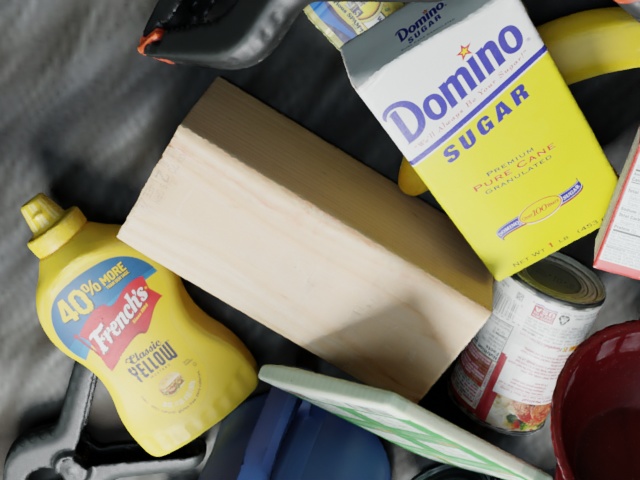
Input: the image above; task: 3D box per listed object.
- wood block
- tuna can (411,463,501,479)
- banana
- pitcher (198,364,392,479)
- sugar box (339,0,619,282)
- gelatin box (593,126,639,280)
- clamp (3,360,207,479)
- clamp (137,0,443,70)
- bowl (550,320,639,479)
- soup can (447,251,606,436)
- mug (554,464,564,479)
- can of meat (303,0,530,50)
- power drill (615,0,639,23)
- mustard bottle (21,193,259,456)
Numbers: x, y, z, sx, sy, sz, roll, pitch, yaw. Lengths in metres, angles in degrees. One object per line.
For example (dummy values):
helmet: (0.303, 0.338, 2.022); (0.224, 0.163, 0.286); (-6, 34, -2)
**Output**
wood block: (-0.005, 0.001, 0.654); (0.206, 0.090, 0.090); (31, 118, -6)
tuna can: (0.089, 0.189, 0.733); (0.086, 0.086, 0.033); (-22, 109, 19)
banana: (0.125, -0.086, 0.616); (0.198, 0.037, 0.069); (-21, 110, 19)
pitcher: (-0.039, 0.202, 0.673); (0.145, 0.242, 0.149); (-36, 101, 25)
sugar box: (0.095, -0.059, 0.581); (0.093, 0.048, 0.176); (-31, 133, 14)
gelatin box: (0.196, -0.016, 0.577); (0.073, 0.030, 0.089); (15, 128, 7)
clamp: (-0.170, 0.165, 0.795); (0.120, 0.039, 0.172); (41, 115, -7)
clamp: (-0.019, -0.147, 0.574); (0.210, 0.164, 0.036); (-37, 149, 30)
bowl: (0.204, 0.130, 0.637); (0.162, 0.162, 0.055); (21, 146, 0)
soup can: (0.129, 0.063, 0.672); (0.068, 0.068, 0.102); (19, 117, 1)
mug: (0.188, 0.185, 0.714); (0.117, 0.081, 0.093); (-18, 112, 18)
can of meat: (0.052, -0.132, 0.597); (0.102, 0.057, 0.084); (44, 117, -11)
power drill: (0.223, -0.144, 0.534); (0.187, 0.057, 0.185); (29, 110, -23)
mustard bottle: (-0.132, 0.048, 0.716); (0.096, 0.058, 0.191); (-35, 105, 6)
